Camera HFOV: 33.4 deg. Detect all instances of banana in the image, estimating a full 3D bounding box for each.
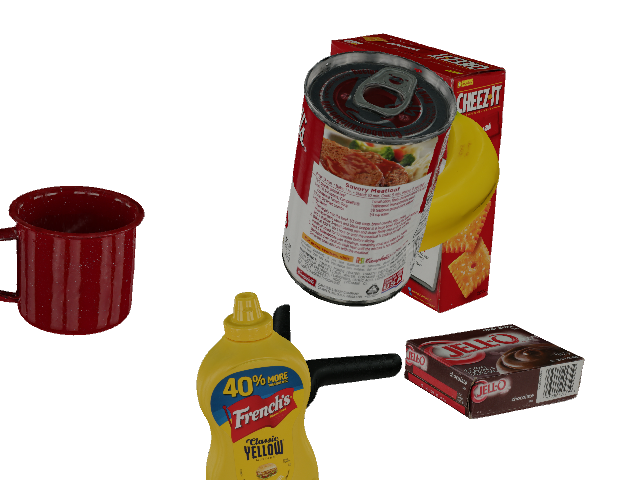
[{"bbox_3d":[0.076,-0.034,0.702,0.070,0.037,0.197,19,36,15],"label":"banana"}]

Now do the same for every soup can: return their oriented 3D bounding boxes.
[{"bbox_3d":[0.020,-0.027,0.499,0.068,0.102,0.068,5,42,-5],"label":"soup can"}]

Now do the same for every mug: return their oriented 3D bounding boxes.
[{"bbox_3d":[-0.185,0.016,0.757,0.117,0.081,0.093,-5,26,-27],"label":"mug"}]

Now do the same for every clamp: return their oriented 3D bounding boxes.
[{"bbox_3d":[-0.022,0.138,1.111,0.165,0.036,0.209,18,28,23],"label":"clamp"}]

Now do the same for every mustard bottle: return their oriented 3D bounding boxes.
[{"bbox_3d":[-0.055,0.136,0.904,0.096,0.192,0.058,-8,18,-11],"label":"mustard bottle"}]

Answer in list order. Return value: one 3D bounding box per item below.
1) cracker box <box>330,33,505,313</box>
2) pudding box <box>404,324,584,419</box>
[{"bbox_3d":[0.082,-0.065,0.965,0.071,0.214,0.164,-16,29,-34],"label":"cracker box"},{"bbox_3d":[0.137,0.102,0.850,0.113,0.039,0.090,-3,17,-30],"label":"pudding box"}]
